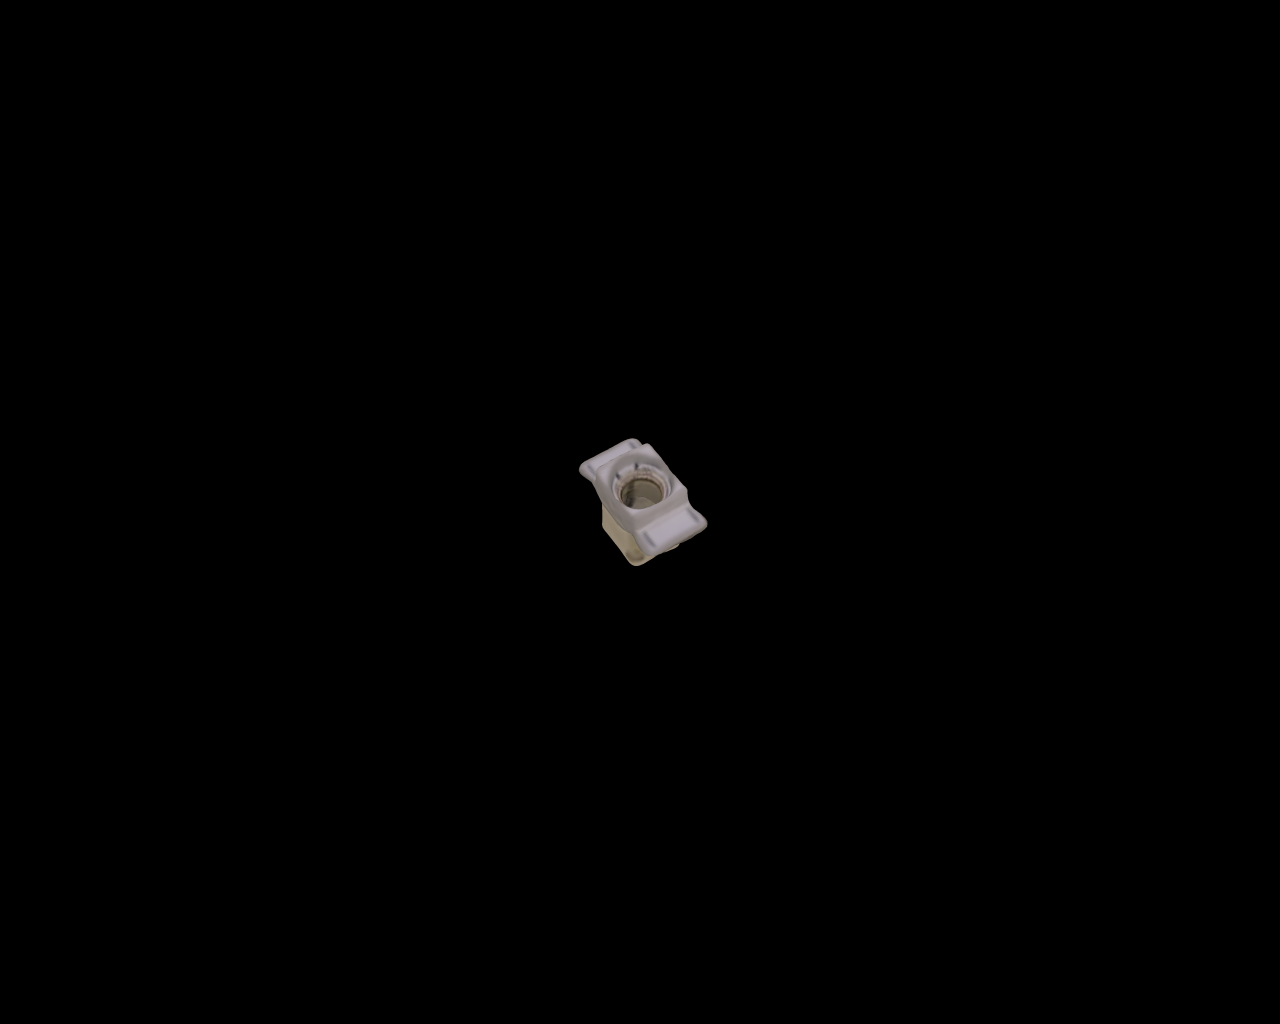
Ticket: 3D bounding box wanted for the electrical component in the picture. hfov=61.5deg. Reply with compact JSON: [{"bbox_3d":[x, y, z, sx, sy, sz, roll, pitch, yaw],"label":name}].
[{"bbox_3d":[0.001,-0.003,0.650,0.042,0.081,0.063,-27,-32,-18],"label":"electrical component"}]
